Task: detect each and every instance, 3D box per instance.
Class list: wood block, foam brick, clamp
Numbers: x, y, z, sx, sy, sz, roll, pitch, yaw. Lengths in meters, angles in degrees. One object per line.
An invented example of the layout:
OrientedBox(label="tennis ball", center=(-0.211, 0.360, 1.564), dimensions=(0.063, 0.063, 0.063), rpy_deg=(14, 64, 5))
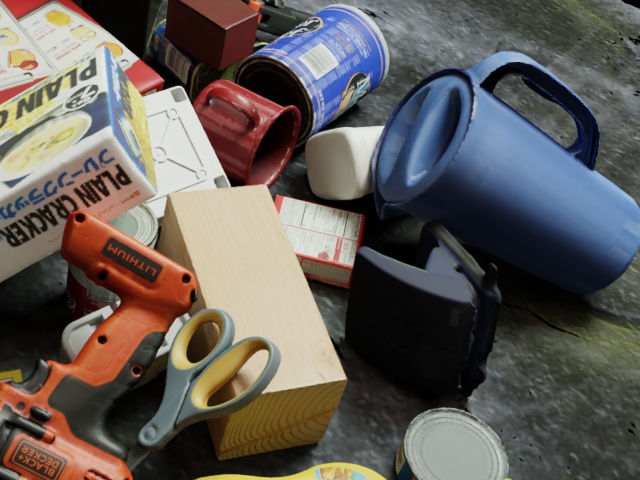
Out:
OrientedBox(label="wood block", center=(-0.062, 0.061, 0.865), dimensions=(0.090, 0.090, 0.206), rpy_deg=(-6, 50, -23))
OrientedBox(label="foam brick", center=(-0.107, -0.213, 1.058), dimensions=(0.078, 0.051, 0.052), rpy_deg=(35, 46, 22))
OrientedBox(label="clamp", center=(-0.048, -0.244, 1.160), dimensions=(0.120, 0.039, 0.171), rpy_deg=(19, 20, -4))

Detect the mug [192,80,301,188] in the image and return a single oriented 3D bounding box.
OrientedBox(label="mug", center=(-0.078, -0.106, 1.007), dimensions=(0.081, 0.117, 0.093), rpy_deg=(28, 74, 17))

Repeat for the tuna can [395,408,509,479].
OrientedBox(label="tuna can", center=(0.103, 0.178, 0.844), dimensions=(0.086, 0.034, 0.086), rpy_deg=(9, 45, -9))

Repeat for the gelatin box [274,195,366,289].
OrientedBox(label="gelatin box", center=(-0.006, 0.001, 0.981), dimensions=(0.089, 0.030, 0.073), rpy_deg=(13, 45, -1))

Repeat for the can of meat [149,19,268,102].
OrientedBox(label="can of meat", center=(-0.116, -0.198, 1.120), dimensions=(0.101, 0.057, 0.084), rpy_deg=(-24, 57, -34))

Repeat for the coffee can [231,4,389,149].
OrientedBox(label="coffee can", center=(-0.008, -0.168, 1.092), dimensions=(0.103, 0.103, 0.140), rpy_deg=(34, 47, 16))

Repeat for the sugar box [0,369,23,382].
OrientedBox(label="sugar box", center=(-0.290, 0.151, 0.739), dimensions=(0.176, 0.048, 0.093), rpy_deg=(-8, 53, -20))

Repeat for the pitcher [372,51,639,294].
OrientedBox(label="pitcher", center=(0.182, -0.051, 0.963), dimensions=(0.242, 0.149, 0.145), rpy_deg=(27, 66, -27))

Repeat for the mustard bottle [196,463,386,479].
OrientedBox(label="mustard bottle", center=(0.003, 0.209, 0.765), dimensions=(0.191, 0.058, 0.096), rpy_deg=(-3, 48, -20))

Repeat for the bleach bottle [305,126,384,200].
OrientedBox(label="bleach bottle", center=(0.116, -0.090, 1.064), dimensions=(0.250, 0.103, 0.068), rpy_deg=(-11, 96, -27))

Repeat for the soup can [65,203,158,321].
OrientedBox(label="soup can", center=(-0.169, 0.020, 0.861), dimensions=(0.068, 0.102, 0.068), rpy_deg=(9, 46, -9))

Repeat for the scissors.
OrientedBox(label="scissors", center=(-0.120, 0.122, 0.768), dimensions=(0.202, 0.016, 0.096), rpy_deg=(-34, 51, 3))

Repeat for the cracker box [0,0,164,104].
OrientedBox(label="cracker box", center=(-0.283, -0.160, 1.021), dimensions=(0.214, 0.072, 0.163), rpy_deg=(41, 50, 20))

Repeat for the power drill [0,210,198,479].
OrientedBox(label="power drill", center=(-0.182, 0.077, 0.724), dimensions=(0.184, 0.057, 0.187), rpy_deg=(30, 74, -10))
